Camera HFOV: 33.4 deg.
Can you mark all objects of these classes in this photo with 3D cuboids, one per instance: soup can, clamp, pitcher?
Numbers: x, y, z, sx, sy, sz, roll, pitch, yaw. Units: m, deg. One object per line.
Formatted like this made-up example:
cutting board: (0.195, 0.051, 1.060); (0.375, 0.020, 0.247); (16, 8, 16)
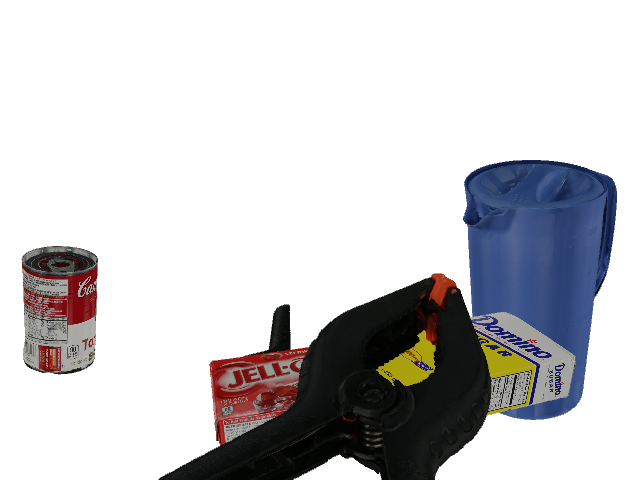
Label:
soup can: (-0.242, 0.064, 0.987); (0.068, 0.102, 0.068); (5, 19, -2)
clamp: (0.027, 0.079, 0.419); (0.120, 0.039, 0.171); (29, 50, 21)
pitcher: (0.218, 0.047, 1.059); (0.149, 0.243, 0.145); (1, 24, 10)
clamp: (-0.022, 0.138, 1.111); (0.165, 0.036, 0.209); (18, 28, 23)

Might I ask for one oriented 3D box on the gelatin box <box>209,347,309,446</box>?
gelatin box: (-0.027, 0.103, 0.710); (0.089, 0.030, 0.073); (-7, 25, -6)

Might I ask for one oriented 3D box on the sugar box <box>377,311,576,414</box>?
sugar box: (0.108, 0.103, 0.861); (0.175, 0.048, 0.093); (-10, 27, -29)
